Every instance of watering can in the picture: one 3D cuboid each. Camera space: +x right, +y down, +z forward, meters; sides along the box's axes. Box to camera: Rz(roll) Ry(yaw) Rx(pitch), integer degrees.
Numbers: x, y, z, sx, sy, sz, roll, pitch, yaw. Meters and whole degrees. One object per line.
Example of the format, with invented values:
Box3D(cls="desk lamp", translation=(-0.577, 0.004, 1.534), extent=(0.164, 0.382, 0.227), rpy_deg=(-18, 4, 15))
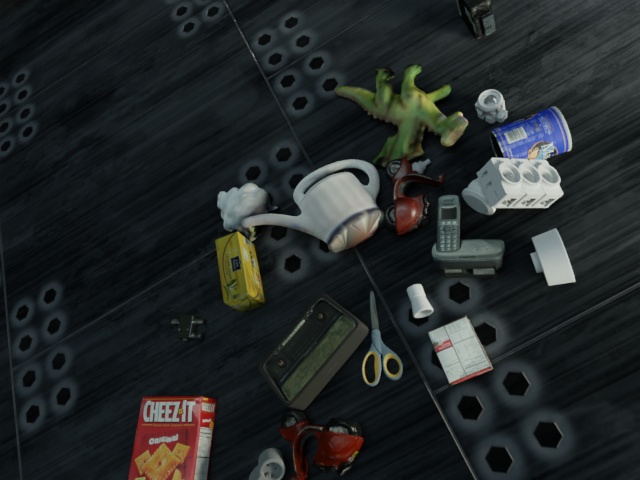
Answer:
Box3D(cls="watering can", translation=(0.004, -0.061, 1.215), extent=(0.349, 0.102, 0.228), rpy_deg=(-31, 59, -8))

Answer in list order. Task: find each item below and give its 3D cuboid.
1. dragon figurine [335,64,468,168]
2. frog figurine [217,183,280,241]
Box3D(cls="dragon figurine", translation=(0.181, -0.294, 1.275), extent=(0.410, 0.121, 0.245), rpy_deg=(4, 74, 40))
Box3D(cls="frog figurine", translation=(-0.204, -0.088, 1.314), extent=(0.161, 0.123, 0.136), rpy_deg=(37, 103, 19))
